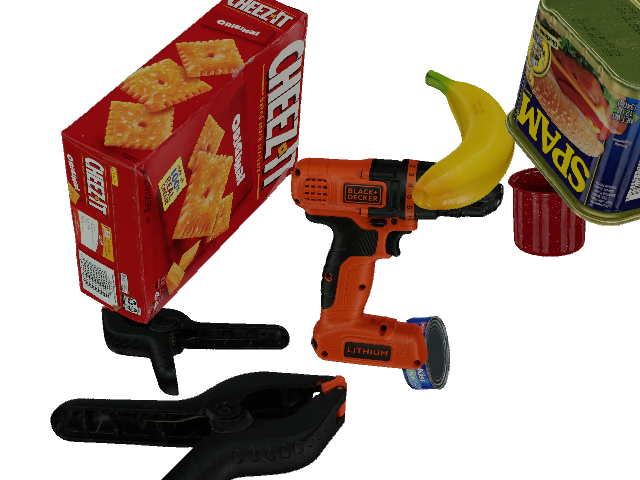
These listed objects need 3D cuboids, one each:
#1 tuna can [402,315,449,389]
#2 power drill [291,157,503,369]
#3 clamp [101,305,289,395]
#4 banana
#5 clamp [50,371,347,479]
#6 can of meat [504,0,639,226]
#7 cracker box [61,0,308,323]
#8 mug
[{"bbox_3d":[0.123,0.132,1.249,0.034,0.086,0.086,-5,-2,24],"label":"tuna can"},{"bbox_3d":[0.064,0.018,0.950,0.184,0.188,0.057,5,17,10],"label":"power drill"},{"bbox_3d":[-0.160,0.103,1.091,0.210,0.036,0.164,10,19,33],"label":"clamp"},{"bbox_3d":[0.103,-0.067,0.756,0.069,0.037,0.197,6,31,4],"label":"banana"},{"bbox_3d":[-0.055,0.115,0.596,0.171,0.039,0.120,-10,35,-20],"label":"clamp"},{"bbox_3d":[0.145,-0.073,0.550,0.057,0.084,0.102,-13,47,-17],"label":"can of meat"},{"bbox_3d":[-0.093,-0.065,0.797,0.072,0.164,0.213,27,50,18],"label":"cracker box"},{"bbox_3d":[0.274,-0.036,1.241,0.117,0.081,0.093,-22,28,-36],"label":"mug"}]
